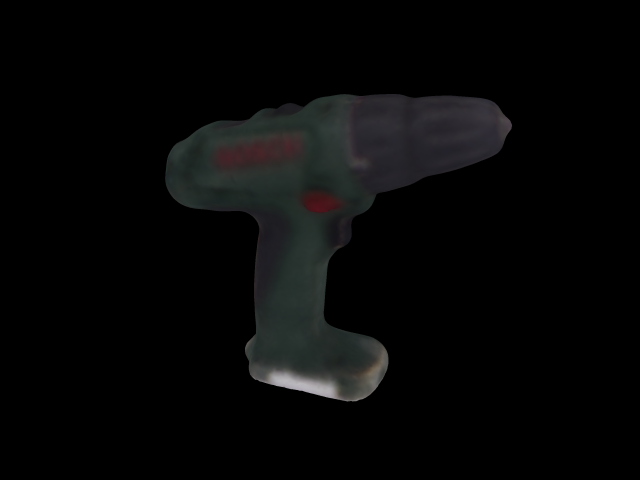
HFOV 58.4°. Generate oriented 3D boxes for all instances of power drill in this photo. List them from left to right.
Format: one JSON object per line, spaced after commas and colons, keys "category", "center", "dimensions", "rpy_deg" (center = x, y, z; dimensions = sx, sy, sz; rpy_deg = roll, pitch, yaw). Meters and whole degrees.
{"category": "power drill", "center": [0.004, 0.001, 0.400], "dimensions": [0.229, 0.208, 0.076], "rpy_deg": [8, 24, 18]}
